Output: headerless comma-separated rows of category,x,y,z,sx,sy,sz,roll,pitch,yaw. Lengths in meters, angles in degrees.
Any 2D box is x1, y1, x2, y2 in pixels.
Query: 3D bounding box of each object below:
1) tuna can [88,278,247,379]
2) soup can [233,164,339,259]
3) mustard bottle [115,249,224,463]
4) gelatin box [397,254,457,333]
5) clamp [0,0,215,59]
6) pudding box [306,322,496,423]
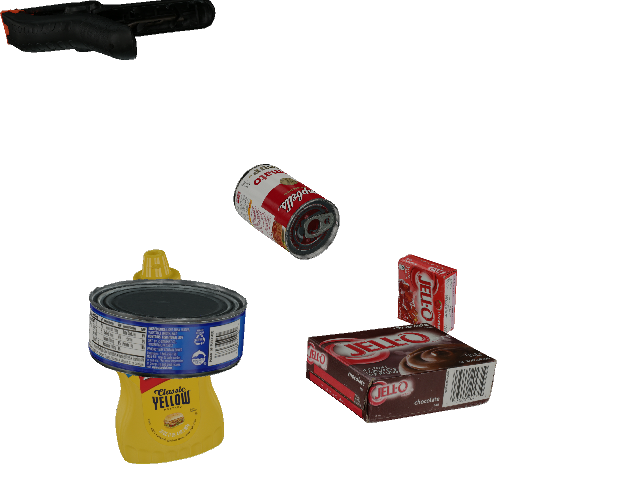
tuna can,-0.084,0.047,0.586,0.086,0.034,0.086,4,11,-1
soup can,-0.037,-0.032,1.120,0.068,0.068,0.102,0,24,-40
mustard bottle,-0.139,0.100,0.945,0.096,0.192,0.058,-8,20,-16
gelatin box,0.135,0.069,1.364,0.073,0.089,0.030,20,34,36
clamp,-0.170,-0.168,0.829,0.172,0.039,0.120,13,23,33
pudding box,0.058,0.095,0.791,0.113,0.039,0.090,-2,16,-30
